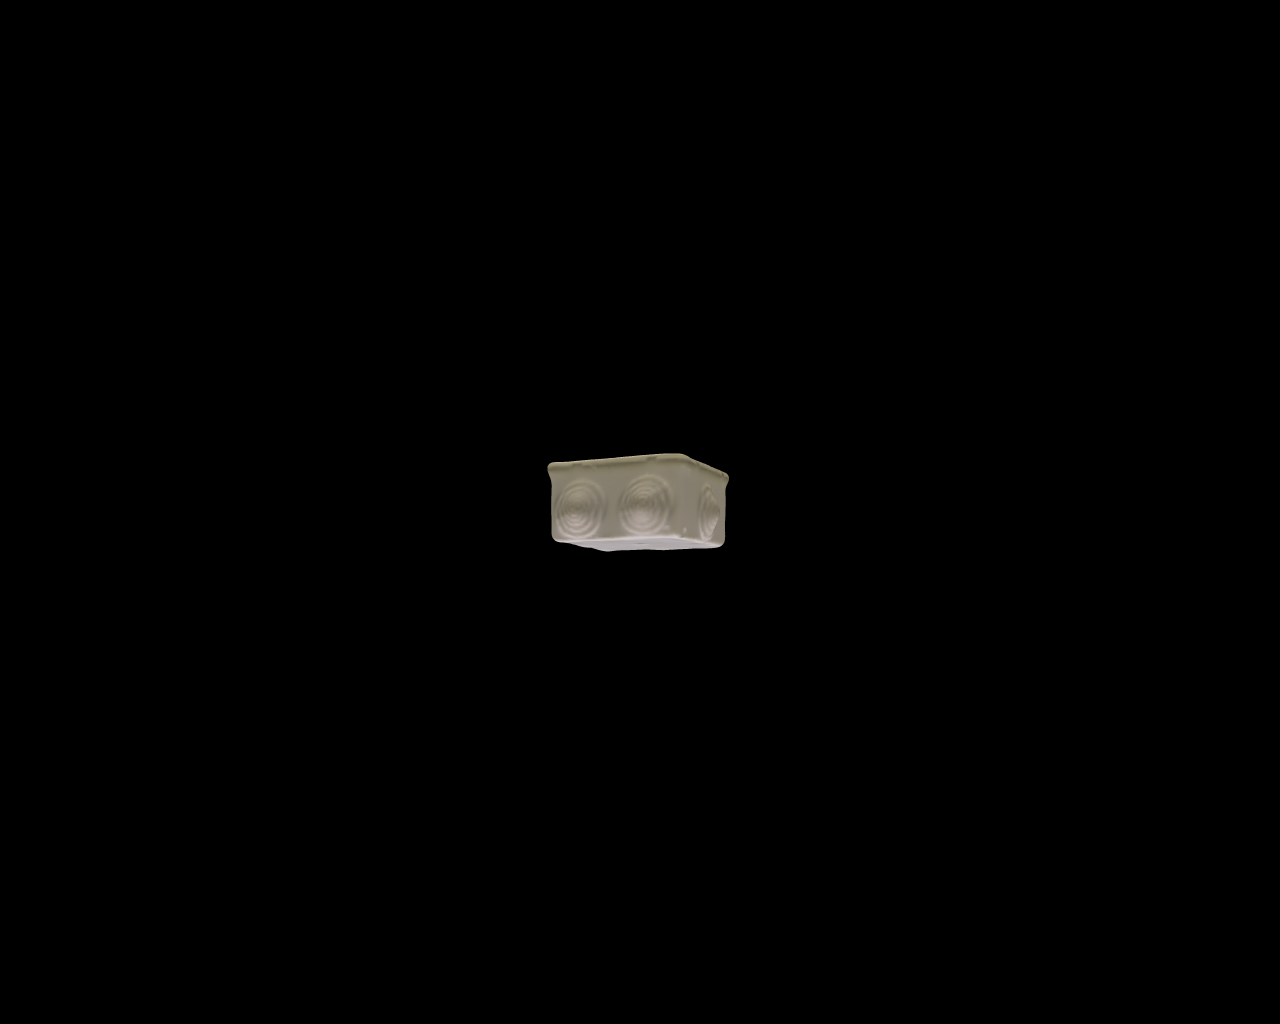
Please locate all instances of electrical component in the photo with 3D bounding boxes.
[{"bbox_3d":[0.001,-0.003,0.650,0.100,0.048,0.100,-3,-7,22],"label":"electrical component"}]
